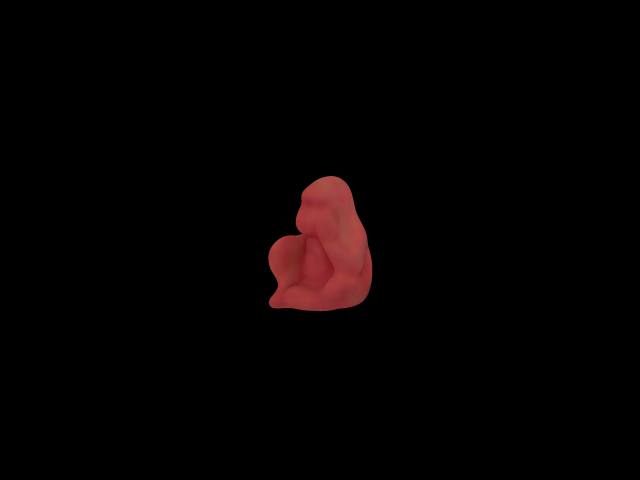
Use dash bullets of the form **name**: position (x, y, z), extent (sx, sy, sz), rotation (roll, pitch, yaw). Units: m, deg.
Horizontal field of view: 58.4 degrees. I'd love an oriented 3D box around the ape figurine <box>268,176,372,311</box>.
- **ape figurine**: position (0.004, 0.001, 0.400), extent (0.076, 0.092, 0.077), rotation (-7, 14, -30)
